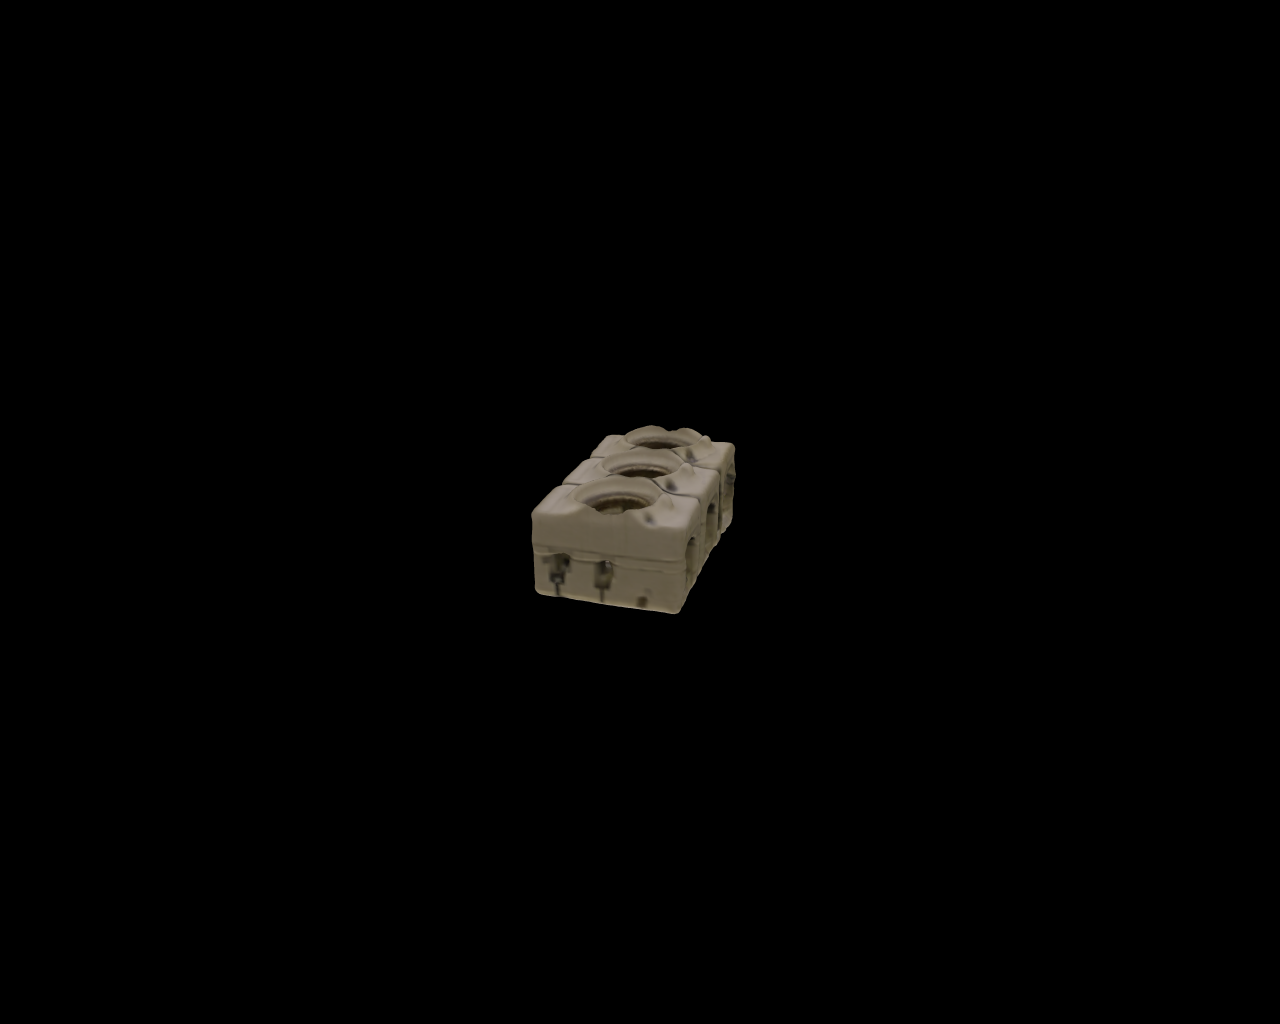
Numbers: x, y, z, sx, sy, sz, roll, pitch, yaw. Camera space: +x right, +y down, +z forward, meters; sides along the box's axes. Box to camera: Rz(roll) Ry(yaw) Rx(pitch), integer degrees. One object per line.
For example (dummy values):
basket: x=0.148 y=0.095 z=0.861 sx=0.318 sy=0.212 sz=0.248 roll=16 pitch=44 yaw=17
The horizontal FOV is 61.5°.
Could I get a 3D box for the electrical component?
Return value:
electrical component: x=0.001 y=-0.003 z=0.650 sx=0.089 sy=0.061 sz=0.150 roll=6 pitch=23 yaw=14
